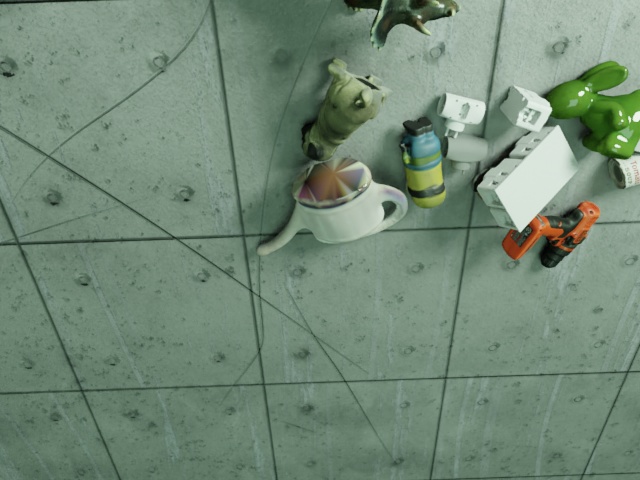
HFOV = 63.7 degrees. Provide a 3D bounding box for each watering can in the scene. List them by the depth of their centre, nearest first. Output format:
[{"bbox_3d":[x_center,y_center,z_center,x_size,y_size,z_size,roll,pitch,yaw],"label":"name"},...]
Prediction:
[{"bbox_3d":[0.003,-0.052,1.040,0.347,0.106,0.220,-14,145,9],"label":"watering can"}]
